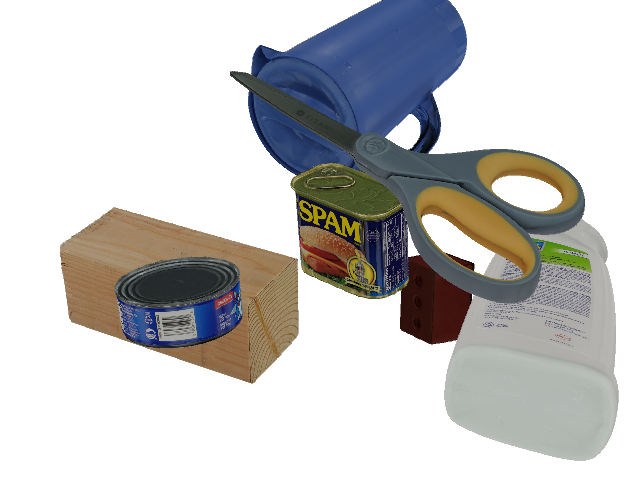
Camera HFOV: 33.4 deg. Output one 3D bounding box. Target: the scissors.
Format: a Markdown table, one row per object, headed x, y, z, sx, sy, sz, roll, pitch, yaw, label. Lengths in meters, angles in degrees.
| x | y | z | sx | sy | sz | roll | pitch | yaw | label |
| --- | --- | --- | --- | --- | --- | --- | --- | --- | --- |
| 0.047 | -0.046 | 0.529 | 0.096 | 0.016 | 0.202 | -26 | 54 | -22 | scissors |

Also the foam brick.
| x | y | z | sx | sy | sz | roll | pitch | yaw | label |
| --- | --- | --- | --- | --- | --- | --- | --- | --- | --- |
| 0.114 | 0.056 | 1.048 | 0.051 | 0.078 | 0.053 | -11 | 19 | -33 | foam brick |

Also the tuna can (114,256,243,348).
| x | y | z | sx | sy | sz | roll | pitch | yaw | label |
| --- | --- | --- | --- | --- | --- | --- | --- | --- | --- |
| -0.096 | 0.042 | 0.732 | 0.086 | 0.034 | 0.086 | -5 | 20 | 1 | tuna can |

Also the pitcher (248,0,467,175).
| x | y | z | sx | sy | sz | roll | pitch | yaw | label |
| --- | --- | --- | --- | --- | --- | --- | --- | --- | --- |
| 0.055 | -0.162 | 1.094 | 0.145 | 0.149 | 0.242 | 13 | 38 | 35 | pitcher |

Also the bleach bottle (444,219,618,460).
| x | y | z | sx | sy | sz | roll | pitch | yaw | label |
| --- | --- | --- | --- | --- | --- | --- | --- | --- | --- |
| 0.157 | 0.043 | 0.717 | 0.103 | 0.068 | 0.250 | 13 | 28 | 15 | bleach bottle |

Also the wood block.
| x | y | z | sx | sy | sz | roll | pitch | yaw | label |
| --- | --- | --- | --- | --- | --- | --- | --- | --- | --- |
| -0.132 | 0.048 | 1.003 | 0.206 | 0.091 | 0.090 | 16 | 34 | 24 | wood block |

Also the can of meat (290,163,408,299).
| x | y | z | sx | sy | sz | roll | pitch | yaw | label |
| --- | --- | --- | --- | --- | --- | --- | --- | --- | --- |
| 0.026 | -0.007 | 0.884 | 0.102 | 0.084 | 0.057 | 23 | 40 | 38 | can of meat |
